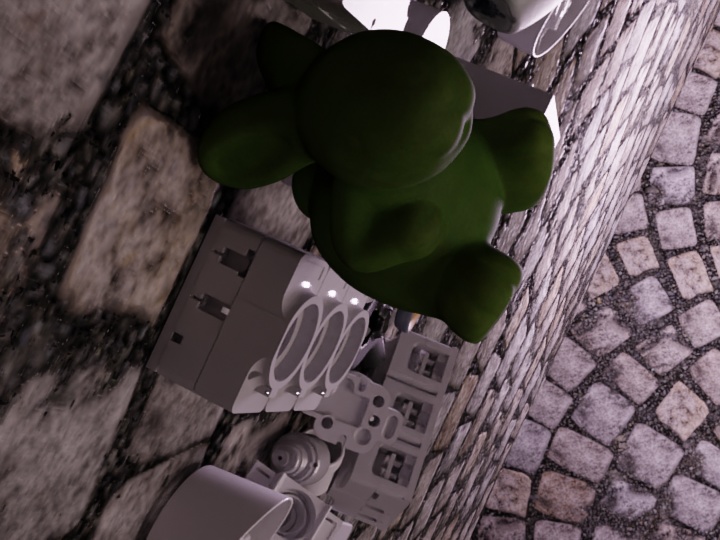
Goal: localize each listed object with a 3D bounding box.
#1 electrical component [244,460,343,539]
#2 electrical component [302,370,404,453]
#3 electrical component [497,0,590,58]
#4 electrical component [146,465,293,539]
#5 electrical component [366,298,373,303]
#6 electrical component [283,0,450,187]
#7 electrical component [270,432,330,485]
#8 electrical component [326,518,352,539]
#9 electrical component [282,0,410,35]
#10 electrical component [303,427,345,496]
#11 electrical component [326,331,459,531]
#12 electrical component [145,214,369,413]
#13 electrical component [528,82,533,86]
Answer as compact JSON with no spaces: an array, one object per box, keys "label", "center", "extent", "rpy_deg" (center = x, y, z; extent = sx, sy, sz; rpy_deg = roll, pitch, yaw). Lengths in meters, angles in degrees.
[{"label":"electrical component","center":[-0.079,0.209,0.764],"extent":[0.121,0.079,0.063],"rpy_deg":[-57,-169,-25]},{"label":"electrical component","center":[-0.009,0.108,0.840],"extent":[0.057,0.078,0.058],"rpy_deg":[173,-62,-83]},{"label":"electrical component","center":[0.155,-0.223,0.878],"extent":[0.099,0.064,0.099],"rpy_deg":[-56,161,-30]},{"label":"electrical component","center":[-0.093,0.174,0.679],"extent":[0.099,0.064,0.099],"rpy_deg":[-55,161,-30]},{"label":"electrical component","center":[0.000,0.000,0.755],"extent":[0.081,0.043,0.043],"rpy_deg":[-47,156,-47]},{"label":"electrical component","center":[0.020,-0.093,0.625],"extent":[0.138,0.074,0.052],"rpy_deg":[-59,163,-19]},{"label":"electrical component","center":[-0.049,0.143,0.814],"extent":[0.040,0.040,0.078],"rpy_deg":[-64,164,-4]},{"label":"electrical component","center":[-0.055,0.249,0.937],"extent":[0.099,0.048,0.099],"rpy_deg":[-62,163,-9]},{"label":"electrical component","center":[-0.010,-0.142,0.493],"extent":[0.050,0.056,0.089],"rpy_deg":[-66,164,5]},{"label":"electrical component","center":[-0.037,0.158,0.879],"extent":[0.040,0.040,0.046],"rpy_deg":[-48,162,-45]},{"label":"electrical component","center":[0.025,0.137,0.940],"extent":[0.089,0.062,0.150],"rpy_deg":[115,-4,-58]},{"label":"electrical component","center":[-0.047,0.031,0.619],"extent":[0.089,0.062,0.150],"rpy_deg":[-65,164,0]},{"label":"electrical component","center":[0.147,-0.139,1.006],"extent":[0.065,0.047,0.076],"rpy_deg":[-46,155,-49]}]
